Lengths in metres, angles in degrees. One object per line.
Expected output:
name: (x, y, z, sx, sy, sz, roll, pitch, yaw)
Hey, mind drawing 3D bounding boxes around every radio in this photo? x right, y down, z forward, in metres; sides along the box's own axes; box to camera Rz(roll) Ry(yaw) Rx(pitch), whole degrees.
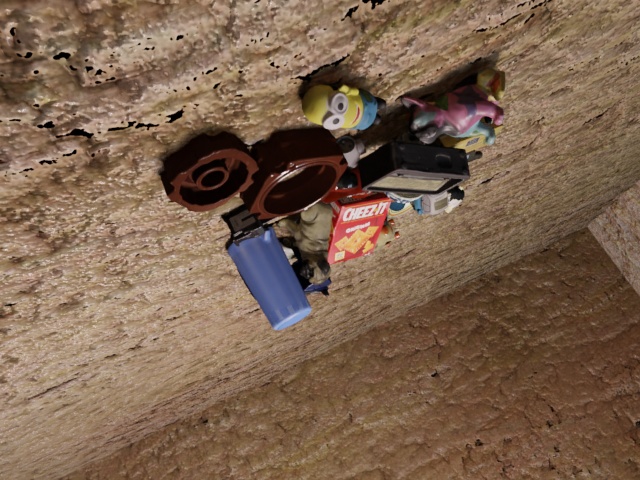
radio: (0.213, -0.155, 1.192, 0.229, 0.073, 0.131, -1, 166, -30)

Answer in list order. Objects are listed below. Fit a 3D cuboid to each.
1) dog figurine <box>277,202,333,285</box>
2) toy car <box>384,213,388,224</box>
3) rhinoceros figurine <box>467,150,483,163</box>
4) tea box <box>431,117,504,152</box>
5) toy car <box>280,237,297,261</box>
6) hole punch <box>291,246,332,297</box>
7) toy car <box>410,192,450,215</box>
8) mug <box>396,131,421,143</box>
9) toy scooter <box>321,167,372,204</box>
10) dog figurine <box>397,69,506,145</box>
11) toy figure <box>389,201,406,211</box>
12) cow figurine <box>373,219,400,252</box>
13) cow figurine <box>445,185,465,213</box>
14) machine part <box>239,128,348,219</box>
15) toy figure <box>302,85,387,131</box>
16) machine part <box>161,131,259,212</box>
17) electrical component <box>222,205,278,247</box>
dog figurine: (-0.001, -0.003, 1.341, 0.121, 0.191, 0.172, -11, 151, -37)
toy car: (0.104, -0.046, 1.563, 0.202, 0.053, 0.089, -31, 144, 10)
rhinoceros figurine: (0.330, -0.203, 1.401, 0.112, 0.073, 0.190, -37, -173, -36)
tea box: (0.336, -0.262, 1.286, 0.170, 0.098, 0.068, -20, 158, -15)
toy car: (-0.068, 0.031, 1.524, 0.201, 0.056, 0.073, -4, 149, -48)
hole punch: (-0.030, 0.080, 1.450, 0.116, 0.142, 0.092, -3, 133, -33)
toy car: (0.323, -0.128, 1.534, 0.109, 0.103, 0.161, -23, 141, -10)
mug: (0.201, -0.207, 1.288, 0.110, 0.081, 0.107, -17, 146, -13)
toy scooter: (0.056, -0.128, 1.282, 0.135, 0.075, 0.184, -18, 177, 33)
dog figurine: (0.281, -0.290, 1.162, 0.219, 0.191, 0.108, 8, 160, 3)
toy figure: (0.206, -0.124, 1.496, 0.064, 0.058, 0.154, -58, 159, -9)
cow figurine: (0.177, -0.013, 1.666, 0.127, 0.085, 0.195, -22, 172, -14)
cow figurine: (0.393, -0.142, 1.674, 0.098, 0.068, 0.167, -38, 157, 26)
machine part: (-0.057, -0.133, 1.117, 0.201, 0.087, 0.201, -11, 154, -34)
toy figure: (0.044, -0.243, 0.994, 0.089, 0.082, 0.180, 9, -164, 38)
machine part: (-0.204, -0.125, 0.996, 0.179, 0.056, 0.179, -24, 158, -11)
electrical component: (-0.154, -0.043, 1.221, 0.119, 0.075, 0.047, -24, 159, 0)
